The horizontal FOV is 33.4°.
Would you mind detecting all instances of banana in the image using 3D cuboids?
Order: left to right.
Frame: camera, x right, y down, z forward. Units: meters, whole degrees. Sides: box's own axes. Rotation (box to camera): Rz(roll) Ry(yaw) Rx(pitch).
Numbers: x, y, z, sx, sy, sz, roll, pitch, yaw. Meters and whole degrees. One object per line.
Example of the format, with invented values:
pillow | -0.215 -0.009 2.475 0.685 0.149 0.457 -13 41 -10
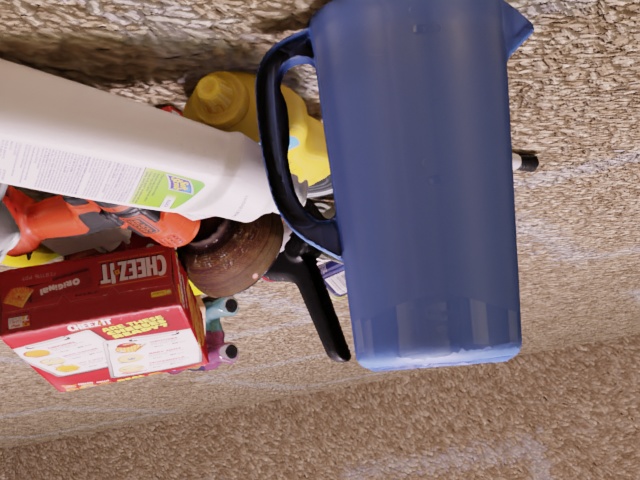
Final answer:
banana | -0.312 -0.004 1.083 0.069 0.037 0.198 -29 168 0

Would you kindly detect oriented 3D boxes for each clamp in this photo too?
clamp | -0.007 0.001 1.076 0.210 0.165 0.036 37 -168 34

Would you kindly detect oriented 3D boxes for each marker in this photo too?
marker | 0.172 -0.080 1.062 0.120 0.020 0.020 2 163 -34

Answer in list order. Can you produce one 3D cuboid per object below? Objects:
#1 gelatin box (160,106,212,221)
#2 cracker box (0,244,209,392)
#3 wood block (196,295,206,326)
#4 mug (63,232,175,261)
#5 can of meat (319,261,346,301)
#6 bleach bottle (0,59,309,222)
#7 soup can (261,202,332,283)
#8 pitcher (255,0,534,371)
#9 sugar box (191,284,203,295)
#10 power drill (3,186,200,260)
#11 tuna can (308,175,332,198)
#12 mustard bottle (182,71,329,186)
gelatin box | -0.114 -0.061 0.870 0.030 0.073 0.089 -11 166 16
cracker box | -0.204 0.080 1.042 0.164 0.072 0.214 -10 159 -2
wood block | -0.264 0.122 1.441 0.205 0.091 0.090 -4 -161 -17
mug | -0.212 0.010 1.109 0.082 0.093 0.117 -22 125 30
can of meat | 0.049 0.012 1.214 0.057 0.102 0.084 47 138 -16
bleach bottle | -0.133 -0.057 0.750 0.250 0.068 0.103 14 156 -17
soup can | -0.028 0.003 1.192 0.068 0.068 0.102 5 161 -41
pitcher | 0.056 -0.037 0.705 0.144 0.243 0.149 2 170 -41
sugar box | -0.188 0.048 1.334 0.176 0.048 0.093 -14 165 19
power drill | -0.218 -0.036 0.893 0.188 0.057 0.184 -4 156 24
tuna can | -0.010 -0.066 0.991 0.086 0.034 0.086 -7 166 -2
mustard bottle | -0.054 -0.086 0.831 0.096 0.058 0.191 -6 167 14
